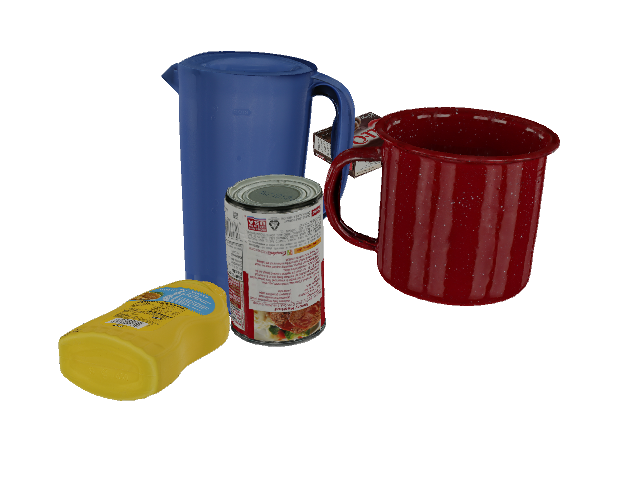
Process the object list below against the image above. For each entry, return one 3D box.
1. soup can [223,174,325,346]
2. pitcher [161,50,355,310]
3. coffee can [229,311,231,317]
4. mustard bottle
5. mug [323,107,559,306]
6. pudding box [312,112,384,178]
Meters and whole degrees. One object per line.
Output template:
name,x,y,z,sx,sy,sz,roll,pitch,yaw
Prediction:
soup can,-0.031,0.013,0.738,0.068,0.102,0.068,-1,22,0
pitcher,-0.065,-0.058,1.036,0.144,0.243,0.149,-10,23,-33
coffee can,-0.072,0.026,1.374,0.103,0.140,0.103,0,26,0
mustard bottle,-0.134,0.076,0.925,0.096,0.058,0.191,6,18,22
mug,0.060,-0.019,0.553,0.117,0.081,0.093,3,22,1
pudding box,0.059,-0.134,1.482,0.113,0.039,0.090,-26,40,-32
